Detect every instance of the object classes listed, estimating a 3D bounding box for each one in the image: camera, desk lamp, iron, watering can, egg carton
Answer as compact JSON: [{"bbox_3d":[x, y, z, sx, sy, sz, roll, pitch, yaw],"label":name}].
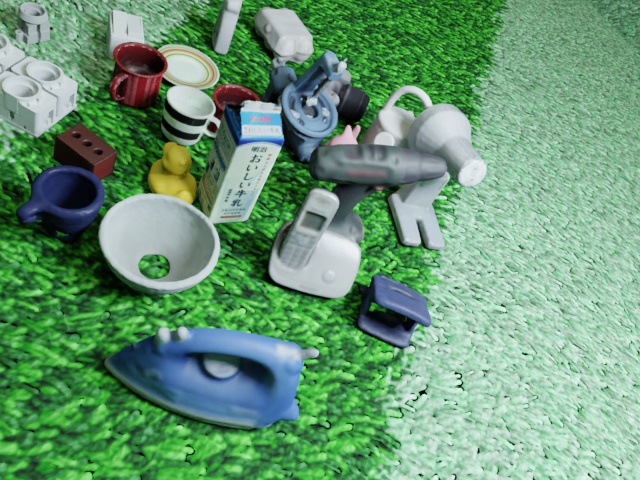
[{"bbox_3d":[0.036,-0.306,1.223,0.137,0.100,0.143,23,46,-10],"label":"camera"},{"bbox_3d":[0.226,-0.123,1.098,0.118,0.213,0.203,6,51,-24],"label":"desk lamp"},{"bbox_3d":[-0.133,0.152,0.727,0.259,0.141,0.118,14,48,-18],"label":"iron"},{"bbox_3d":[0.154,-0.219,1.151,0.101,0.194,0.173,21,47,-12],"label":"watering can"},{"bbox_3d":[-0.086,-0.472,1.314,0.107,0.069,0.150,-15,63,-37],"label":"egg carton"}]

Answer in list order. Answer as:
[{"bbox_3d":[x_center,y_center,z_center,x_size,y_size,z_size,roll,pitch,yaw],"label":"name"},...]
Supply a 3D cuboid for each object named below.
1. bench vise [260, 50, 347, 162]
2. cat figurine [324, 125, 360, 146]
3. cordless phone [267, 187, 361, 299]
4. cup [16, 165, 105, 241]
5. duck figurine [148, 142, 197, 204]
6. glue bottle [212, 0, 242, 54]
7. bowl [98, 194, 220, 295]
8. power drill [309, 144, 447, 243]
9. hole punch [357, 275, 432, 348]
[{"bbox_3d":[-0.038,-0.284,1.081,0.207,0.219,0.122,45,47,11],"label":"bench vise"},{"bbox_3d":[0.046,-0.178,1.112,0.067,0.117,0.128,34,45,1],"label":"cat figurine"},{"bbox_3d":[0.008,0.003,0.896,0.148,0.185,0.094,15,48,-17],"label":"cordless phone"},{"bbox_3d":[-0.360,-0.036,0.789,0.091,0.095,0.118,44,46,10],"label":"cup"},{"bbox_3d":[-0.233,-0.110,0.926,0.078,0.086,0.104,-8,58,-33],"label":"duck figurine"},{"bbox_3d":[-0.186,-0.478,1.192,0.037,0.173,0.078,9,50,-22],"label":"glue bottle"},{"bbox_3d":[-0.235,0.018,0.828,0.168,0.074,0.167,15,48,-17],"label":"bowl"},{"bbox_3d":[0.076,-0.086,0.989,0.230,0.208,0.075,7,51,-23],"label":"power drill"},{"bbox_3d":[0.124,0.105,0.941,0.109,0.091,0.101,25,46,-9],"label":"hole punch"}]
